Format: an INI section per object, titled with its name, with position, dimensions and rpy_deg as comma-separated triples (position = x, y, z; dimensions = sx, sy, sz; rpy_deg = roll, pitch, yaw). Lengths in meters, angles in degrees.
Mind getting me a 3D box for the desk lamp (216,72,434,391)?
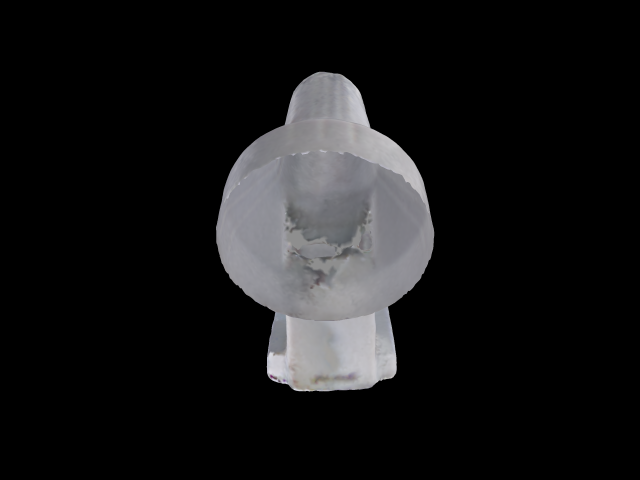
[desk lamp]
position = 0.004, 0.001, 0.400
dimensions = 0.118, 0.214, 0.203
rpy_deg = 0, 25, 0
